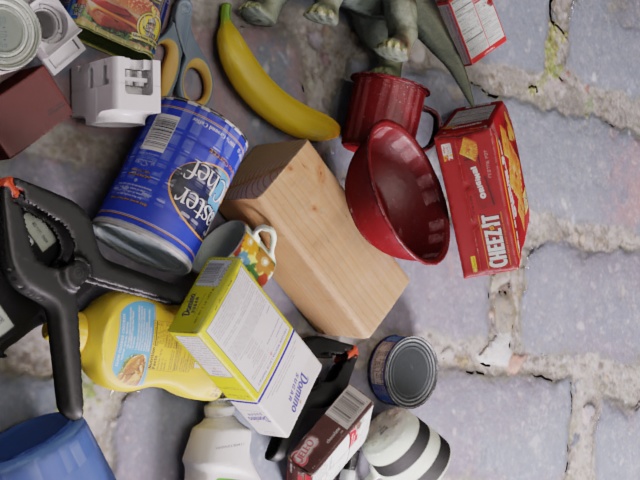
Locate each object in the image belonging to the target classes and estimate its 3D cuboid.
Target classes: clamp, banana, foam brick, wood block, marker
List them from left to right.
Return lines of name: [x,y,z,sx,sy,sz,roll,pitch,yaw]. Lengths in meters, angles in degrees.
foam brick: [-0.271,-0.112,0.949,0.078,0.051,0.053,-43,117,-30]
clamp: [-0.211,0.028,0.933,0.164,0.036,0.210,-43,115,-40]
banana: [-0.049,-0.160,1.135,0.197,0.037,0.069,47,65,-29]
clamp: [-0.020,0.162,1.149,0.171,0.039,0.120,-13,88,-39]
wood block: [-0.008,0.002,1.135,0.090,0.091,0.206,-52,120,-26]
marker: [0.027,0.293,1.210,0.020,0.020,0.121,17,79,-38]

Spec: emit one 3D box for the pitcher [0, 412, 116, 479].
pitcher: [-0.205,0.277,0.950,0.149,0.145,0.243,-30,105,-36]

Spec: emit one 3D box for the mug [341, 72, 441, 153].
mug: [0.082,-0.133,1.203,0.117,0.093,0.081,14,86,-19]

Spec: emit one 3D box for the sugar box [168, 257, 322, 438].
sugar box: [-0.069,0.106,1.041,0.176,0.048,0.093,58,47,-39]

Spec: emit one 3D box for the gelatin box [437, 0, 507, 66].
gelatin box: [0.187,-0.271,1.330,0.073,0.030,0.089,-37,113,-31]

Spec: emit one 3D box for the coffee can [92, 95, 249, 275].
coffee can: [-0.142,-0.051,1.019,0.102,0.103,0.140,36,68,-33]

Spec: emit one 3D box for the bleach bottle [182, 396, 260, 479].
bleach bottle: [-0.091,0.285,1.089,0.102,0.068,0.251,0,87,-45]

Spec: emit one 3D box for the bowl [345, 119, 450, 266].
bowl: [0.073,-0.042,1.119,0.162,0.055,0.162,37,42,-43]

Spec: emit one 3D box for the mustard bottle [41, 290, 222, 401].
mustard bottle: [-0.175,0.098,1.022,0.191,0.058,0.096,13,83,-38]

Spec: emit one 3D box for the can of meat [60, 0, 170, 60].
can of meat: [-0.194,-0.224,1.008,0.101,0.058,0.084,20,81,-37]

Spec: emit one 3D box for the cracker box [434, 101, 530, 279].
cracker box: [0.194,-0.066,1.243,0.213,0.072,0.164,-49,127,-70]

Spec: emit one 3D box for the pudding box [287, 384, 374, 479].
pudding box: [0.010,0.224,1.155,0.113,0.039,0.090,-44,158,-28]

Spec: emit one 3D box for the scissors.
scissors: [-0.128,-0.218,1.086,0.096,0.016,0.201,33,71,-36]

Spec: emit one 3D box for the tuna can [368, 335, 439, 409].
tuna can: [0.098,0.154,1.257,0.085,0.034,0.086,0,90,-39]

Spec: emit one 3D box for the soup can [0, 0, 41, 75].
soup can: [-0.288,-0.170,0.904,0.068,0.102,0.068,0,89,-39]
